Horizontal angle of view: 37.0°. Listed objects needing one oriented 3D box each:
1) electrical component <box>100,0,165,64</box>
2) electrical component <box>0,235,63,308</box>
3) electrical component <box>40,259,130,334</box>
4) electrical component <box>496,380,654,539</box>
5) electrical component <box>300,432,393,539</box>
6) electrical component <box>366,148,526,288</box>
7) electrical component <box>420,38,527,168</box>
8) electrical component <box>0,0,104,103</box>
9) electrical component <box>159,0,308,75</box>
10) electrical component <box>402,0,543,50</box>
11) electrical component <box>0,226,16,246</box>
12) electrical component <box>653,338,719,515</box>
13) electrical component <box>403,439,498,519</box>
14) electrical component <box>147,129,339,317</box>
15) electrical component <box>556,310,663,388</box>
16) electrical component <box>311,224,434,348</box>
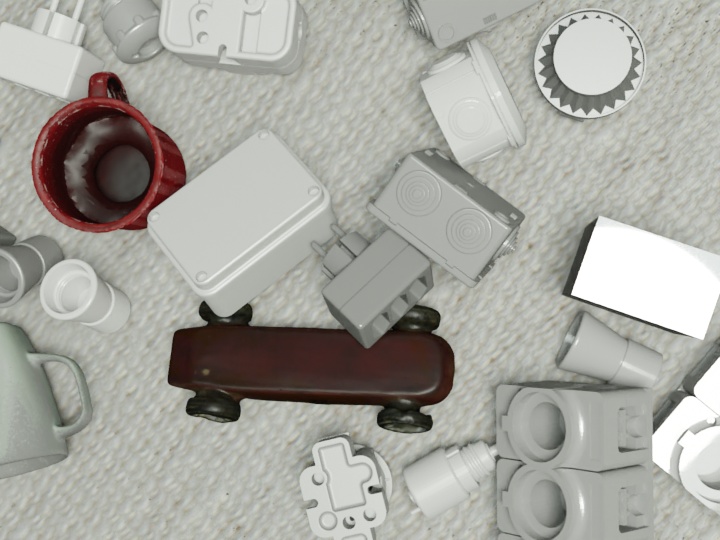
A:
[{"bbox_3d":[-0.170,-0.186,0.788,0.048,0.048,0.062,-38,78,5],"label":"electrical component"},{"bbox_3d":[-0.246,-0.002,0.782,0.044,0.065,0.044,4,106,15],"label":"electrical component"},{"bbox_3d":[-0.194,0.022,0.774,0.044,0.065,0.044,-5,72,15],"label":"electrical component"},{"bbox_3d":[0.138,0.151,0.709,0.089,0.062,0.150,-2,88,50],"label":"electrical component"},{"bbox_3d":[-0.008,0.153,0.752,0.058,0.057,0.078,-15,87,8],"label":"electrical component"},{"bbox_3d":[0.062,-0.039,0.728,0.100,0.100,0.048,37,106,7],"label":"electrical component"},{"bbox_3d":[0.078,-0.113,0.737,0.051,0.080,0.080,-25,86,12],"label":"electrical component"},{"bbox_3d":[-0.225,-0.168,0.792,0.066,0.047,0.076,19,91,7],"label":"electrical component"},{"bbox_3d":[-0.088,-0.172,0.768,0.095,0.059,0.053,7,90,7],"label":"electrical component"},{"bbox_3d":[0.070,-0.208,0.731,0.100,0.048,0.099,-26,119,0],"label":"electrical component"},{"bbox_3d":[-0.312,-0.018,0.800,0.077,0.047,0.065,33,93,6],"label":"electrical component"},{"bbox_3d":[0.268,0.089,0.715,0.089,0.062,0.150,40,94,7],"label":"electrical component"},{"bbox_3d":[0.066,0.141,0.751,0.078,0.040,0.040,-30,85,5],"label":"electrical component"},{"bbox_3d":[-0.081,-0.033,0.746,0.113,0.057,0.078,-38,67,-7],"label":"electrical component"},{"bbox_3d":[0.174,0.061,0.740,0.065,0.044,0.044,25,92,2],"label":"electrical component"},{"bbox_3d":[0.000,0.000,0.728,0.066,0.047,0.077,-43,70,-10],"label":"electrical component"}]
